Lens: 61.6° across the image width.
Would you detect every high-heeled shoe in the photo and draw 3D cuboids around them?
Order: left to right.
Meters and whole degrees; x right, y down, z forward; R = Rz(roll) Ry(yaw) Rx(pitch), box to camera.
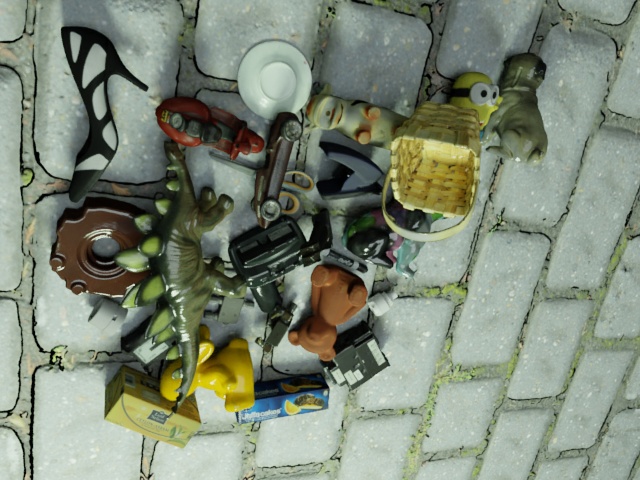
[{"bbox_3d":[-0.367,-0.187,0.810,0.145,0.086,0.248,29,94,-25],"label":"high-heeled shoe"}]

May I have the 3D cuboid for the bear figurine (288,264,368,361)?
[{"bbox_3d":[0.010,0.149,1.067,0.120,0.132,0.195,30,96,8],"label":"bear figurine"}]

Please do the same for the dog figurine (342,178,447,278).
[{"bbox_3d":[0.163,-0.051,1.052,0.191,0.109,0.219,22,98,-24],"label":"dog figurine"}]

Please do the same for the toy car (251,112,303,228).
[{"bbox_3d":[-0.080,-0.121,0.922,0.053,0.089,0.202,15,96,-23],"label":"toy car"}]

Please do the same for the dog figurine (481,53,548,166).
[{"bbox_3d":[0.393,-0.250,1.020,0.121,0.173,0.190,0,119,-32],"label":"dog figurine"}]

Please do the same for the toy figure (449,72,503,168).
[{"bbox_3d":[0.276,-0.230,1.032,0.082,0.089,0.180,-20,133,-47],"label":"toy figure"}]

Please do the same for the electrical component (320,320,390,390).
[{"bbox_3d":[0.071,0.256,1.169,0.134,0.058,0.114,-29,116,-7],"label":"electrical component"}]

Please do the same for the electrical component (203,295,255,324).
[{"bbox_3d":[-0.176,0.134,1.045,0.094,0.021,0.063,10,107,-25],"label":"electrical component"}]

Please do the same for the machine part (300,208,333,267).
[{"bbox_3d":[-0.002,-0.003,0.998,0.039,0.139,0.084,2,118,14],"label":"machine part"}]

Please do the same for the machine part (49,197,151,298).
[{"bbox_3d":[-0.362,0.015,0.908,0.179,0.056,0.179,-8,113,-19],"label":"machine part"}]

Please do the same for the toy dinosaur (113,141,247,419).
[{"bbox_3d":[-0.233,0.070,0.909,0.198,0.105,0.470,-16,107,-37],"label":"toy dinosaur"}]

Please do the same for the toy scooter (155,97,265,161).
[{"bbox_3d":[-0.168,-0.171,0.858,0.184,0.135,0.075,15,107,-24],"label":"toy scooter"}]

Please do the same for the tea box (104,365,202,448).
[{"bbox_3d":[-0.319,0.318,1.026,0.169,0.098,0.068,35,96,-27],"label":"tea box"}]

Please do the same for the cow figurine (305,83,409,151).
[{"bbox_3d":[0.060,-0.214,0.946,0.195,0.127,0.085,6,110,-38],"label":"cow figurine"}]

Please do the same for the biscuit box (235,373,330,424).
[{"bbox_3d":[-0.083,0.335,1.141,0.203,0.063,0.059,-4,112,-19],"label":"biscuit box"}]

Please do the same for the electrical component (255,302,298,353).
[{"bbox_3d":[-0.087,0.172,1.068,0.045,0.078,0.102,31,106,-2],"label":"electrical component"}]

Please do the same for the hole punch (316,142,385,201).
[{"bbox_3d":[0.052,-0.129,0.965,0.116,0.142,0.092,-5,108,-8],"label":"hole punch"}]

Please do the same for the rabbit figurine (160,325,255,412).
[{"bbox_3d":[-0.218,0.253,1.024,0.173,0.122,0.162,-5,108,-18],"label":"rabbit figurine"}]

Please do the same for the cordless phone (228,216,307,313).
[{"bbox_3d":[-0.081,0.058,1.029,0.147,0.089,0.184,-27,129,-10],"label":"cordless phone"}]

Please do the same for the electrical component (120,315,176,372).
[{"bbox_3d":[-0.303,0.181,1.002,0.119,0.048,0.074,-40,120,-1],"label":"electrical component"}]
